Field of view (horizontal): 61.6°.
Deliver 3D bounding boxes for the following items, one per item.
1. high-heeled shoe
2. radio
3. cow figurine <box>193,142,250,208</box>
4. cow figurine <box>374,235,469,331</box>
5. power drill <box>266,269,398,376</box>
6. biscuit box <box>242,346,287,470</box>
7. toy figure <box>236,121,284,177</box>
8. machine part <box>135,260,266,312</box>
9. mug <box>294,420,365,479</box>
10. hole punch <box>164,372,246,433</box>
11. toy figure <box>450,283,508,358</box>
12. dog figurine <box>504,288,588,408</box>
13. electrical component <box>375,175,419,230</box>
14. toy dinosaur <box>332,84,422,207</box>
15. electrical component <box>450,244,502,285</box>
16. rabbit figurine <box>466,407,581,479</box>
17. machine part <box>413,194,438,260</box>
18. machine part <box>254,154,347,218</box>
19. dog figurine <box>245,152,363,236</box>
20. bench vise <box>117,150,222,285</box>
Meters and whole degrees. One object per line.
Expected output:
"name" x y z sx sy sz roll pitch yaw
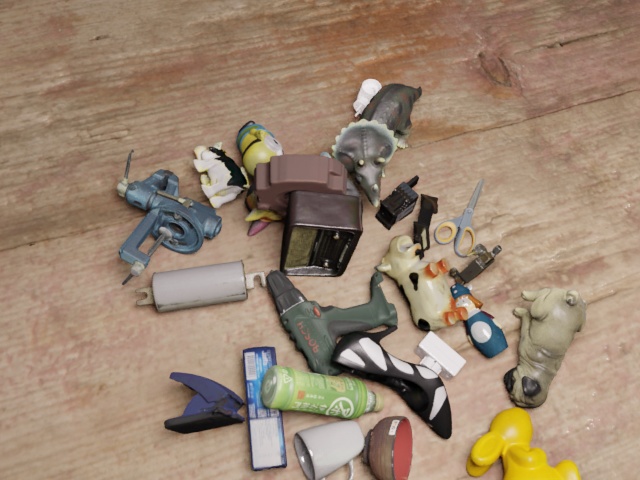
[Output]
"high-heeled shoe" 0.126 0.260 0.923 0.145 0.086 0.248 -27 84 -28
"radio" -0.002 -0.003 0.992 0.131 0.229 0.073 4 66 -7
"cow figurine" -0.208 -0.150 1.119 0.098 0.068 0.167 -24 53 -2
"cow figurine" 0.187 0.081 1.032 0.085 0.127 0.195 -13 79 -50
"power drill" 0.029 0.127 1.010 0.207 0.086 0.232 -18 70 -17
"biscuit box" -0.097 0.289 0.933 0.059 0.062 0.203 -6 64 -6
"toy figure" -0.131 -0.190 1.128 0.089 0.082 0.180 -57 34 11
"machine part" -0.224 0.087 1.014 0.243 0.079 0.079 -9 65 -7
"mug" 0.025 0.356 0.902 0.107 0.080 0.109 -17 68 -23
"hole punch" -0.190 0.269 0.904 0.116 0.142 0.092 -9 61 4
"toy figure" 0.298 0.149 1.029 0.064 0.057 0.154 -30 71 -6
"dog figurine" 0.406 0.195 0.959 0.121 0.172 0.190 13 56 14
"electrical component" 0.175 -0.082 1.128 0.119 0.074 0.048 -35 71 -22
"toy dinosaur" 0.139 -0.253 1.143 0.131 0.192 0.405 26 66 5
"electrical component" 0.305 0.047 1.064 0.078 0.102 0.045 -28 71 -43
"rabbit figurine" 0.332 0.372 0.912 0.162 0.121 0.173 -7 51 3
"machine part" 0.215 -0.031 1.111 0.039 0.084 0.139 2 52 25
"machine part" -0.034 -0.093 0.958 0.179 0.179 0.056 1 71 -3
"dog figurine" -0.045 -0.064 1.088 0.219 0.108 0.191 -33 73 -13
"bench vise" -0.316 -0.032 1.031 0.223 0.129 0.241 32 45 -10
